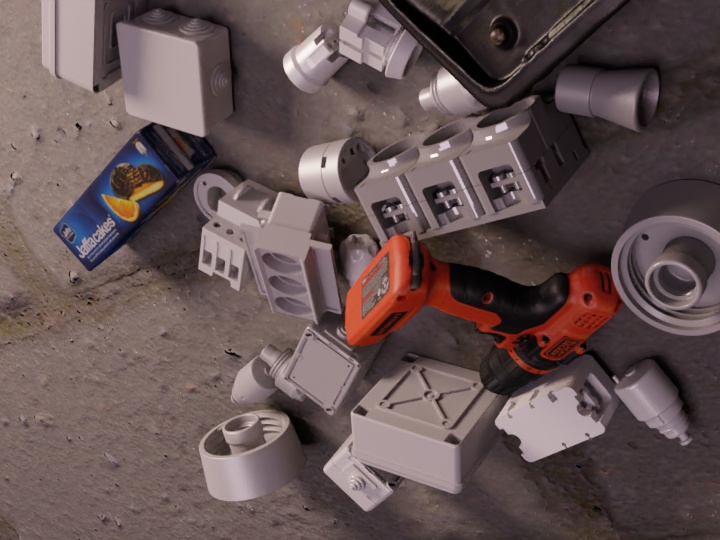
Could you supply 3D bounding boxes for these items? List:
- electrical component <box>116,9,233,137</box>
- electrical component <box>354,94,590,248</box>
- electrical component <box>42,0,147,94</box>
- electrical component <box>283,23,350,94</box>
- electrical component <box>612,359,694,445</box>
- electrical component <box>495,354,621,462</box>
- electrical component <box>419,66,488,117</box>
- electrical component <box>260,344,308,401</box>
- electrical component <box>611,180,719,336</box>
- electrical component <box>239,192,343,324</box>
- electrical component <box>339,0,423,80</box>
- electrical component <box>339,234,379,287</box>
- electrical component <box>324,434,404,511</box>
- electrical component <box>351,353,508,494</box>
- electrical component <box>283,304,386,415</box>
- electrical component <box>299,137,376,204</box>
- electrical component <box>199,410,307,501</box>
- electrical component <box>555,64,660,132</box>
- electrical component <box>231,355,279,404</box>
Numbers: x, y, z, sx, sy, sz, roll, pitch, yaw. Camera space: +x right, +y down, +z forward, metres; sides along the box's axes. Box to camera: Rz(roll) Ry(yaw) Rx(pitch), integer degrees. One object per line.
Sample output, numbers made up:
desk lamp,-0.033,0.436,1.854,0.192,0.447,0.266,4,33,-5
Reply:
electrical component,-0.159,-0.174,0.938,0.100,0.048,0.099,19,129,24
electrical component,0.081,-0.077,0.808,0.150,0.089,0.061,-14,111,40
electrical component,-0.232,-0.222,0.936,0.057,0.078,0.113,26,132,14
electrical component,-0.032,-0.170,0.860,0.046,0.040,0.040,-35,97,38
electrical component,0.238,0.107,0.861,0.078,0.040,0.040,50,135,-5
electrical component,0.168,0.114,0.904,0.050,0.055,0.089,50,134,-6
electrical component,0.072,-0.136,0.807,0.062,0.043,0.043,-13,112,45
electrical component,-0.071,0.098,1.070,0.062,0.043,0.043,36,134,11
electrical component,0.234,-0.003,0.773,0.108,0.060,0.108,18,129,24
electrical component,-0.053,-0.011,0.931,0.079,0.063,0.121,14,154,11
electrical component,0.018,-0.175,0.811,0.055,0.048,0.066,30,167,6
electrical component,0.000,0.000,0.958,0.035,0.035,0.061,17,130,25
electrical component,0.012,0.184,1.034,0.062,0.096,0.061,43,135,2
electrical component,0.063,0.133,0.955,0.109,0.109,0.056,14,124,27
electrical component,-0.020,0.076,1.006,0.062,0.061,0.096,36,134,9
electrical component,-0.018,-0.082,0.901,0.047,0.055,0.055,-2,119,40
electrical component,-0.116,0.185,1.122,0.108,0.108,0.060,-2,112,36
electrical component,0.170,-0.123,0.749,0.065,0.044,0.044,16,128,32
electrical component,-0.111,0.118,1.114,0.040,0.040,0.078,47,134,-2
